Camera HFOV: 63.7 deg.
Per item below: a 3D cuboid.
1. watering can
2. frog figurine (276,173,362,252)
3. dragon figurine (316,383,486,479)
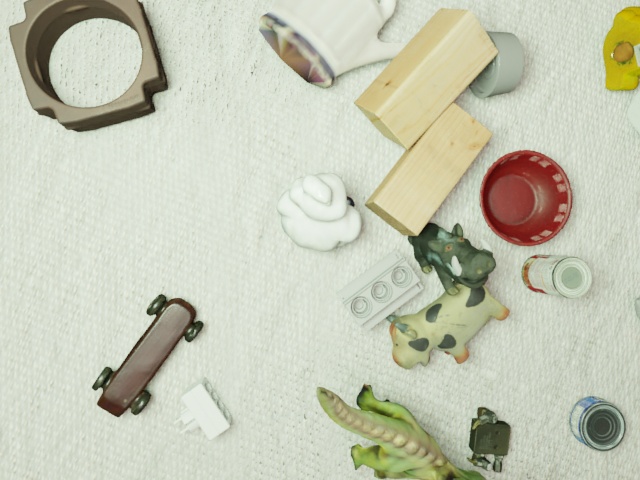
[{"bbox_3d":[0.049,-0.341,0.845,0.345,0.104,0.225,40,86,-13],"label":"watering can"},{"bbox_3d":[0.002,-0.040,0.796,0.137,0.159,0.123,29,88,-5],"label":"frog figurine"},{"bbox_3d":[0.160,0.315,0.735,0.244,0.403,0.124,14,70,33],"label":"dragon figurine"}]
